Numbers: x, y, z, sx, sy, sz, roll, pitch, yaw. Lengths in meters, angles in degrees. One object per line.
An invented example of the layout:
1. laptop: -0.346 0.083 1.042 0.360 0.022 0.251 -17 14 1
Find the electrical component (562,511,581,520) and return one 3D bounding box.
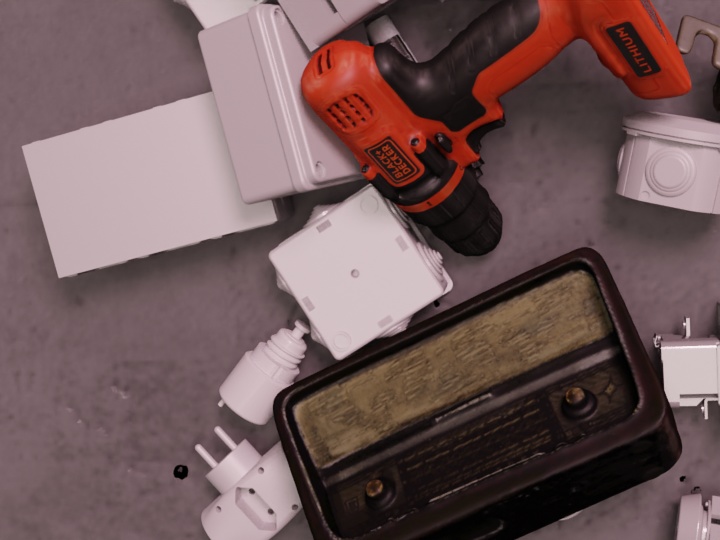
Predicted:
1. electrical component: 0.126 0.140 0.688 0.048 0.062 0.048 1 96 8

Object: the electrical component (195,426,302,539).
1. electrical component: -0.078 0.141 0.728 0.077 0.043 0.079 -43 89 10

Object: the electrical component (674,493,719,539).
1. electrical component: 0.229 0.169 0.681 0.055 0.066 0.048 7 132 16

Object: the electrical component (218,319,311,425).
1. electrical component: -0.060 0.067 0.719 0.040 0.040 0.078 38 100 3

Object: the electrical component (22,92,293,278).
1. electrical component: -0.129 -0.058 0.705 0.150 0.062 0.089 -14 94 10

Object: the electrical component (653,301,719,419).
1. electrical component: 0.219 0.062 0.677 0.064 0.042 0.081 -3 95 13

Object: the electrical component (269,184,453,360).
1. electrical component: 0.000 0.000 0.699 0.100 0.048 0.099 -33 90 10

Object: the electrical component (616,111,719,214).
1. electrical component: 0.195 -0.066 0.648 0.080 0.080 0.051 10 103 7

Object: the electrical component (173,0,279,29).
1. electrical component: -0.079 -0.202 0.689 0.100 0.048 0.099 -34 90 10

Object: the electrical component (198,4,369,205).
1. electrical component: -0.035 -0.103 0.659 0.056 0.109 0.108 -13 94 32

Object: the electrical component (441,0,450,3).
1. electrical component: 0.106 -0.226 0.620 0.150 0.062 0.089 -23 93 -18

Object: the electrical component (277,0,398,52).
1. electrical component: -0.035 -0.233 0.621 0.060 0.105 0.186 -27 101 33
